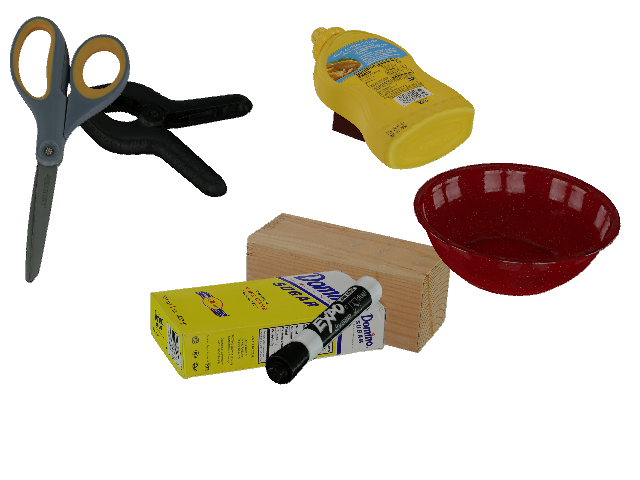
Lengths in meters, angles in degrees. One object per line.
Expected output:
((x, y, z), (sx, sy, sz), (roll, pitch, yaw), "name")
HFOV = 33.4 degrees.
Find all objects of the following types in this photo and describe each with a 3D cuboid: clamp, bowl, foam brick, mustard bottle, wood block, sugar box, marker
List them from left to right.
((-0.148, -0.114, 1.004), (0.171, 0.120, 0.039), (23, -42, 1), "clamp")
((-0.044, 0.066, 0.884), (0.176, 0.048, 0.093), (-9, 23, -22), "sugar box")
((0.003, 0.053, 0.647), (0.020, 0.020, 0.120), (0, 22, 32), "marker")
((0.029, 0.044, 1.174), (0.206, 0.091, 0.090), (13, 26, 22), "wood block")
((0.060, -0.148, 1.246), (0.078, 0.053, 0.051), (22, 33, 24), "foam brick")
((0.049, -0.145, 0.989), (0.096, 0.058, 0.192), (-25, 51, -21), "mustard bottle")
((0.153, -0.003, 0.853), (0.162, 0.055, 0.162), (1, 31, -1), "bowl")

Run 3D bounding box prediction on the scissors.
((-0.179, -0.073, 0.778), (0.096, 0.202, 0.016), (-9, -15, -11), "scissors")
